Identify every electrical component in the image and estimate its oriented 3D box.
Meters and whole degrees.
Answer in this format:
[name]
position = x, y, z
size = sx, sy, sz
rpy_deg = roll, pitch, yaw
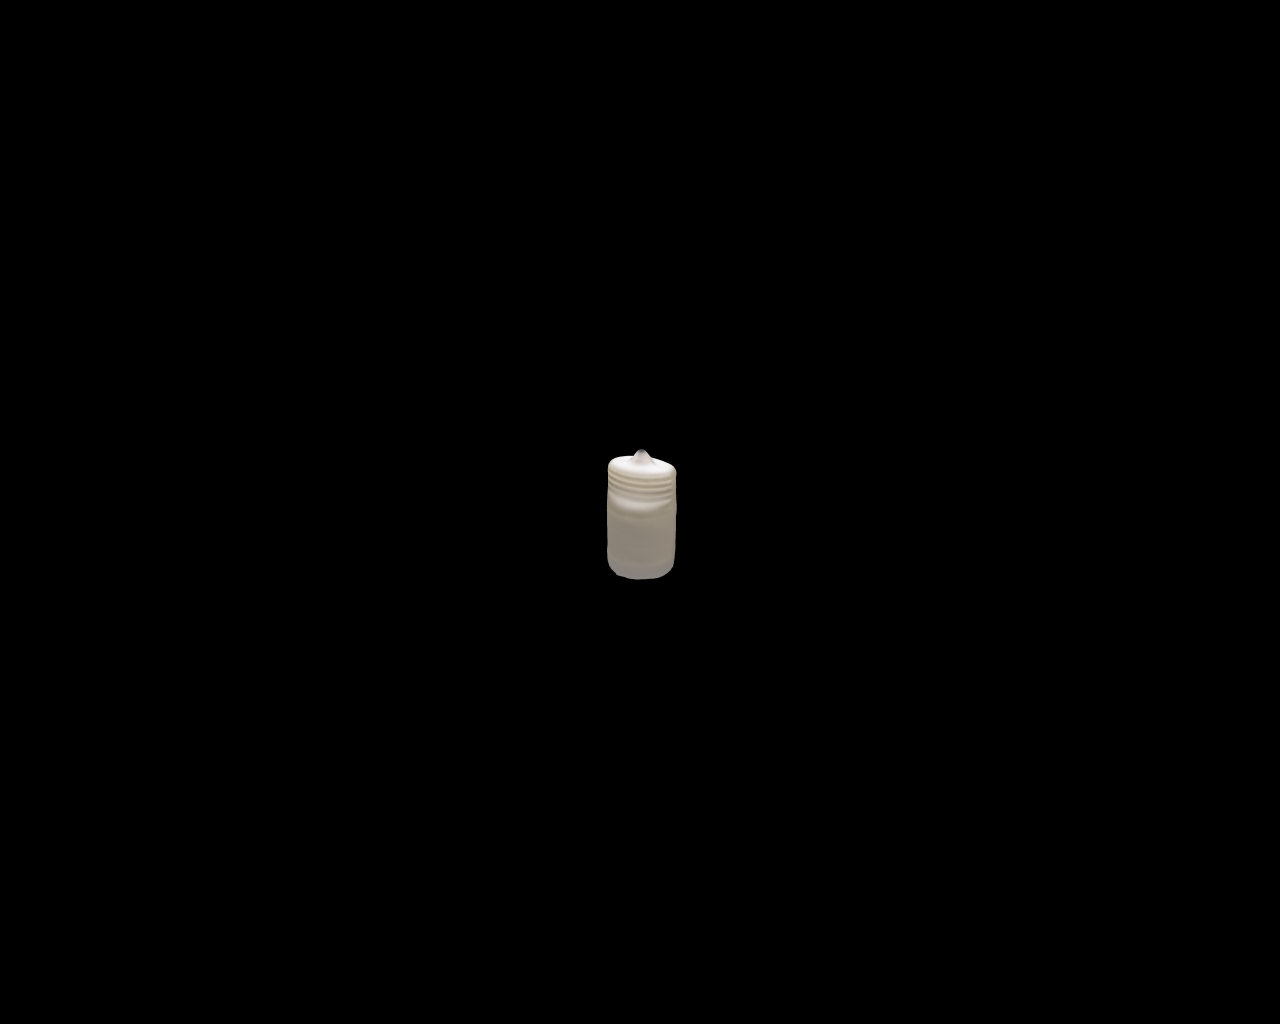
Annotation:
[electrical component]
position = 0.001, -0.003, 0.650
size = 0.043, 0.080, 0.043
rpy_deg = 0, 29, 0
